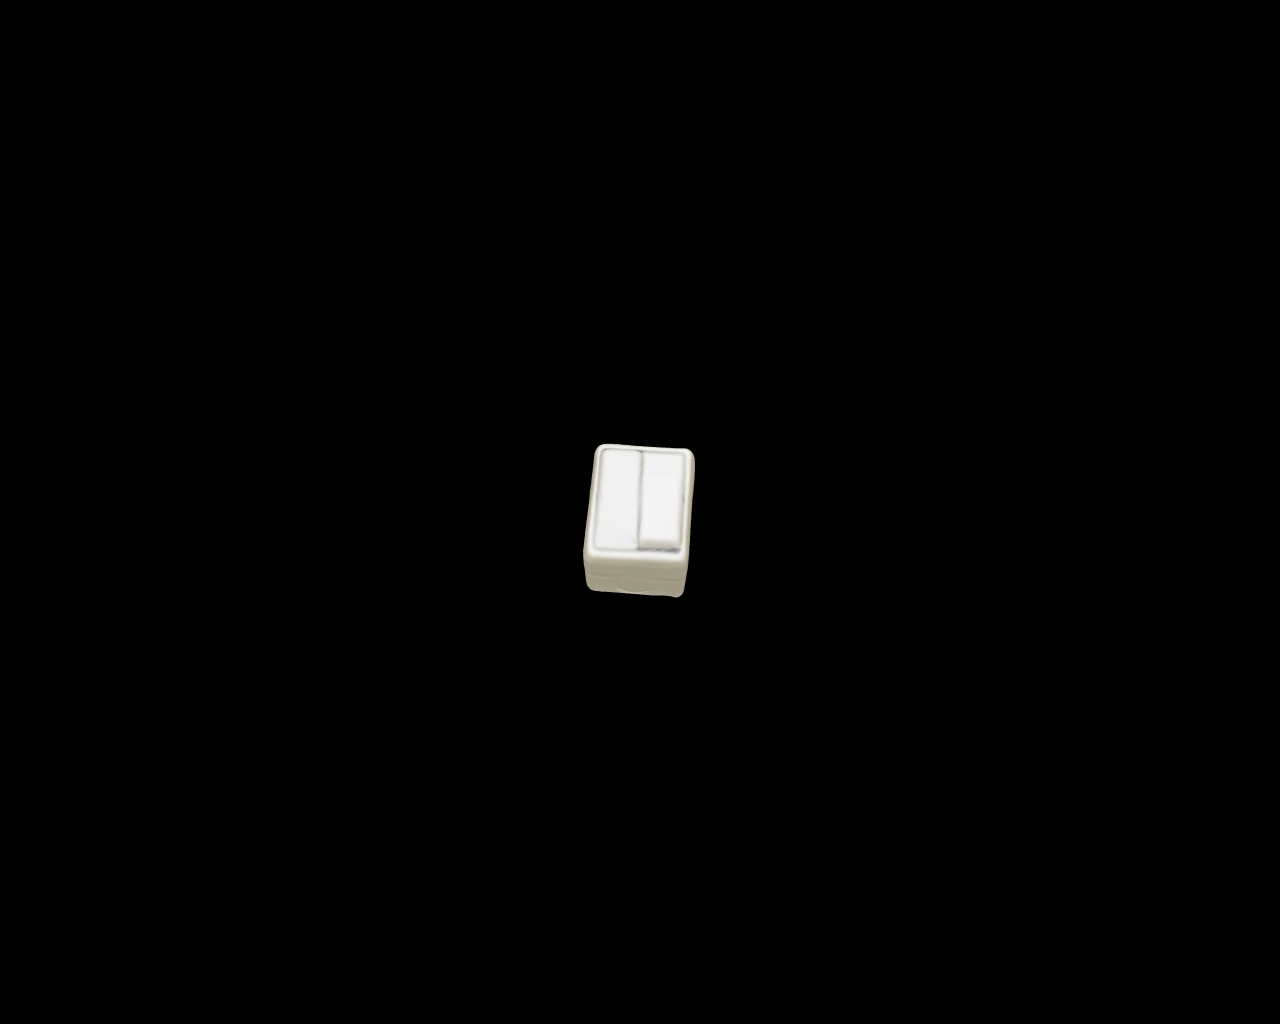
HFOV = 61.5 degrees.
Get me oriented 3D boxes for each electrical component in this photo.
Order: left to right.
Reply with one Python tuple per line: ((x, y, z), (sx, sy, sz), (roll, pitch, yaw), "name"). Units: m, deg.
((0.001, -0.003, 0.650), (0.062, 0.096, 0.061), (4, -28, 2), "electrical component")
